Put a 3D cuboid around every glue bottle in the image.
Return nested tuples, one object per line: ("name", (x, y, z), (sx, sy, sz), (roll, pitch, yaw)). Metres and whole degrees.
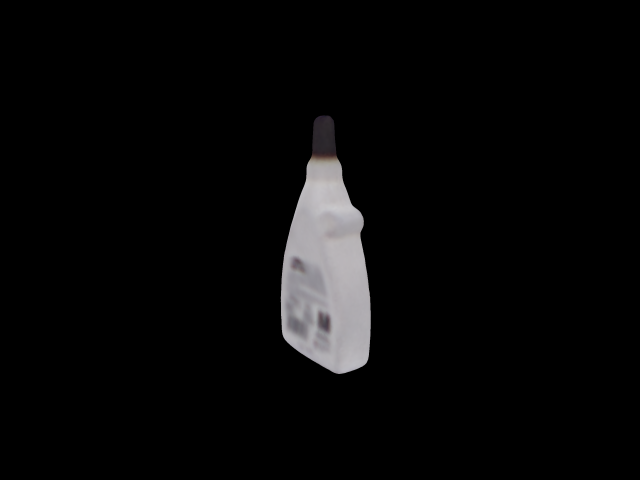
("glue bottle", (0.004, 0.001, 0.400), (0.037, 0.173, 0.077), (-13, 22, -35))
